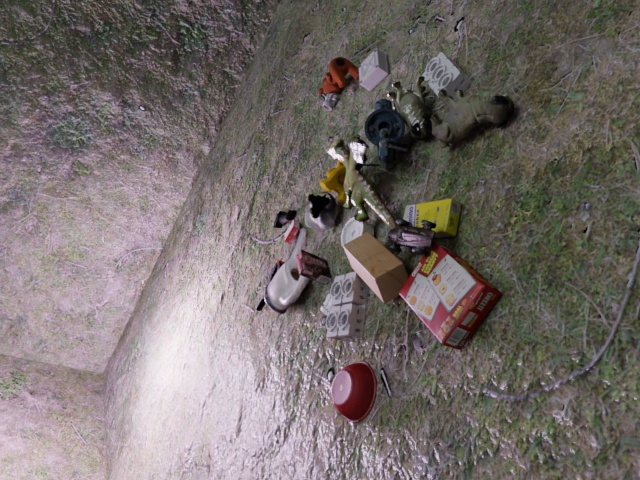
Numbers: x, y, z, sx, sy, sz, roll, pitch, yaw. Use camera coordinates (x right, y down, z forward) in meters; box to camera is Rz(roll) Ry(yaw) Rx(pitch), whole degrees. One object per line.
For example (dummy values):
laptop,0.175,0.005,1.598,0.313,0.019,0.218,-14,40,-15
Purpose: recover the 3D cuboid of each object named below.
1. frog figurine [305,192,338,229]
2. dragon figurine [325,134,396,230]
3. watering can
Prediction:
frog figurine,0.006,-0.092,1.819,0.123,0.156,0.139,-32,62,-12
dragon figurine,0.124,-0.194,1.544,0.123,0.238,0.417,-24,33,-15
watering can,-0.104,0.118,1.841,0.221,0.103,0.356,-50,21,27
